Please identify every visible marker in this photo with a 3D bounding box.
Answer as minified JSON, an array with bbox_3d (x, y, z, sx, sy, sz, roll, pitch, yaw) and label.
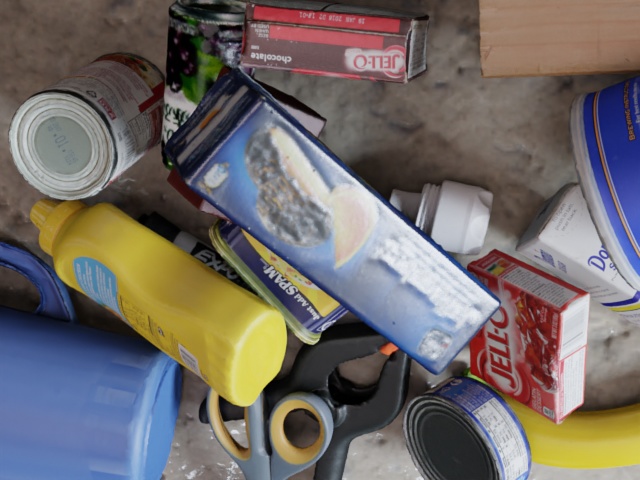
[{"bbox_3d":[-0.069,0.017,0.718,0.121,0.020,0.020,31,114,0],"label":"marker"}]

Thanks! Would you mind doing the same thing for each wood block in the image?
[{"bbox_3d":[0.189,-0.140,0.560,0.206,0.090,0.091,0,110,13],"label":"wood block"}]

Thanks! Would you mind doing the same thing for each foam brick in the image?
[{"bbox_3d":[-0.043,-0.052,0.620,0.051,0.053,0.078,21,103,-36],"label":"foam brick"}]

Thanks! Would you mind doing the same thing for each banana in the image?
[{"bbox_3d":[0.191,0.114,0.687,0.198,0.037,0.069,-4,110,14],"label":"banana"}]

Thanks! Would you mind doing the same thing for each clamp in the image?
[{"bbox_3d":[-0.005,0.107,0.729,0.120,0.039,0.172,32,116,-5],"label":"clamp"}]

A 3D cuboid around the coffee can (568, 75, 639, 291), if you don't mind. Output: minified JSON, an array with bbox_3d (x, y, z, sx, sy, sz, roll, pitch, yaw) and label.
[{"bbox_3d":[0.202,-0.043,0.497,0.141,0.102,0.103,-19,106,29],"label":"coffee can"}]

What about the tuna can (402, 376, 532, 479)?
[{"bbox_3d":[0.095,0.133,0.695,0.086,0.033,0.086,33,136,38],"label":"tuna can"}]

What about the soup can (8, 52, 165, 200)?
[{"bbox_3d":[-0.137,-0.071,0.653,0.068,0.102,0.068,4,112,11],"label":"soup can"}]

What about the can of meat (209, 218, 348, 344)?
[{"bbox_3d":[-0.005,0.001,0.677,0.084,0.057,0.102,-39,99,21],"label":"can of meat"}]

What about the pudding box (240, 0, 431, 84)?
[{"bbox_3d":[0.013,-0.112,0.597,0.090,0.113,0.039,9,105,10],"label":"pudding box"}]

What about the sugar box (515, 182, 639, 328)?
[{"bbox_3d":[0.202,0.032,0.611,0.176,0.093,0.048,35,88,5],"label":"sugar box"}]

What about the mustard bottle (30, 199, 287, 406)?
[{"bbox_3d":[-0.112,0.027,0.682,0.192,0.058,0.096,32,157,19],"label":"mustard bottle"}]

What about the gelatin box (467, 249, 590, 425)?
[{"bbox_3d":[0.126,0.059,0.655,0.073,0.030,0.089,29,136,42],"label":"gelatin box"}]

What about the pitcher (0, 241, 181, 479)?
[{"bbox_3d":[-0.222,0.094,0.733,0.243,0.145,0.149,10,125,5],"label":"pitcher"}]

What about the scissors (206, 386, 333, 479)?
[{"bbox_3d":[-0.024,0.175,0.739,0.096,0.016,0.202,-5,114,23],"label":"scissors"}]
